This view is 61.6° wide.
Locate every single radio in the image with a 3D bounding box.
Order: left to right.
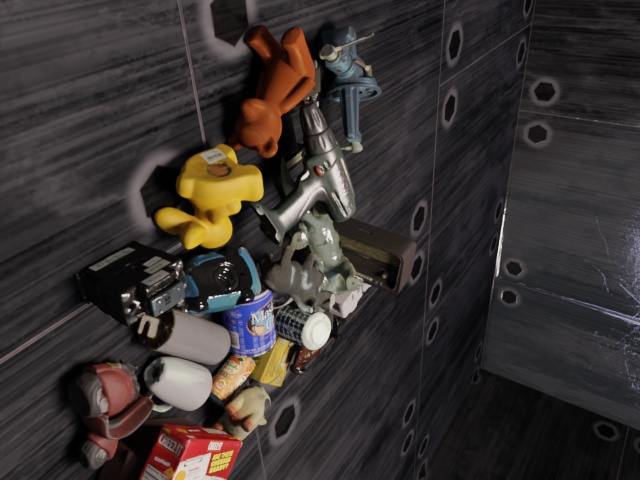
[{"bbox_3d":[0.108,0.032,1.284,0.073,0.230,0.130,-42,143,-41],"label":"radio"}]

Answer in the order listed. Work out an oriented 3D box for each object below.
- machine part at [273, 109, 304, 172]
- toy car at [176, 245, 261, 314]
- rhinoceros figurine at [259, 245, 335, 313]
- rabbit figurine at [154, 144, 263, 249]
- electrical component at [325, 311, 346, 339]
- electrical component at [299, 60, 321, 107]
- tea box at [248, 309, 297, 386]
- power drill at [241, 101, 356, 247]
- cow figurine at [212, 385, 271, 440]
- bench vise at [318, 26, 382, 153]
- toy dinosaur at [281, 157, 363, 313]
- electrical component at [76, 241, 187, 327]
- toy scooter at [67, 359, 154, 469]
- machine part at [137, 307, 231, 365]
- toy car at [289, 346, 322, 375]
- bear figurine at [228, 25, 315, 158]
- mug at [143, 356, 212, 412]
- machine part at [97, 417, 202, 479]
[{"bbox_3d":[-0.064,-0.197,1.066,0.084,0.039,0.138,-42,141,-29],"label":"machine part"},{"bbox_3d":[-0.191,0.080,0.928,0.161,0.103,0.109,-17,79,-40],"label":"toy car"},{"bbox_3d":[-0.037,0.082,1.024,0.190,0.073,0.112,31,47,-49],"label":"rhinoceros figurine"},{"bbox_3d":[-0.179,-0.046,0.883,0.162,0.122,0.173,-41,157,-38],"label":"rabbit figurine"},{"bbox_3d":[0.027,0.209,1.397,0.048,0.075,0.119,-30,133,-53],"label":"electrical component"},{"bbox_3d":[-0.022,-0.307,1.067,0.078,0.045,0.102,-29,129,-48],"label":"electrical component"},{"bbox_3d":[-0.102,0.231,1.195,0.169,0.068,0.098,-66,149,-11],"label":"tea box"},{"bbox_3d":[-0.041,-0.104,0.972,0.207,0.086,0.231,-42,122,-20],"label":"power drill"},{"bbox_3d":[-0.157,0.362,1.121,0.127,0.085,0.194,-38,165,-42],"label":"cow figurine"},{"bbox_3d":[0.061,-0.305,1.112,0.223,0.129,0.240,-1,88,-79],"label":"bench vise"},{"bbox_3d":[-0.009,-0.007,1.168,0.131,0.192,0.404,-18,110,-7],"label":"toy dinosaur"},{"bbox_3d":[-0.262,0.063,0.773,0.115,0.134,0.058,-37,134,-43],"label":"electrical component"},{"bbox_3d":[-0.318,0.257,0.843,0.135,0.075,0.183,-26,130,-51],"label":"toy scooter"},{"bbox_3d":[-0.232,0.167,0.937,0.243,0.079,0.079,41,70,-57],"label":"machine part"},{"bbox_3d":[-0.021,0.251,1.261,0.202,0.053,0.089,-25,139,-79],"label":"toy car"},{"bbox_3d":[-0.094,-0.247,0.913,0.196,0.120,0.131,-57,143,-16],"label":"bear figurine"},{"bbox_3d":[-0.263,0.252,0.942,0.109,0.081,0.107,-37,137,5],"label":"mug"},{"bbox_3d":[-0.297,0.425,0.957,0.201,0.087,0.201,26,84,-60],"label":"machine part"}]
